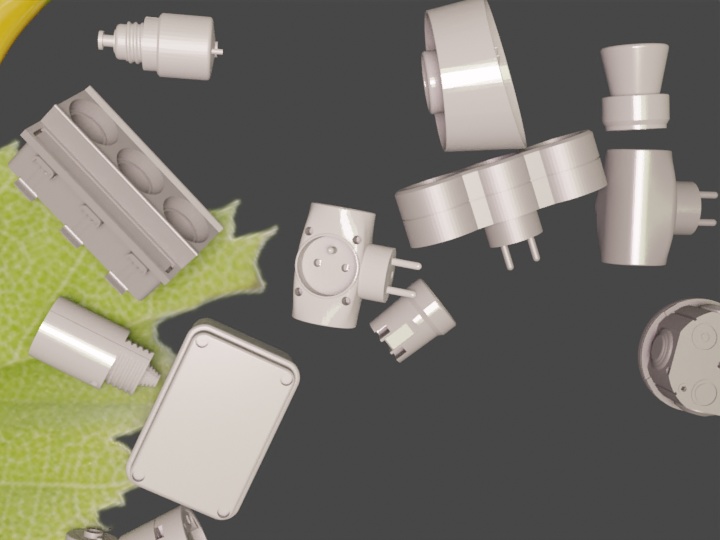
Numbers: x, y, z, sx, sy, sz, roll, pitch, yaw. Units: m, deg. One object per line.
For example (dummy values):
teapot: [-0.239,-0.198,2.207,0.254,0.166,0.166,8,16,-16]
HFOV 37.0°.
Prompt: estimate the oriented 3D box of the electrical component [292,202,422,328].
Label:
electrical component: [0.000,0.000,0.706,0.079,0.044,0.077,11,94,10]

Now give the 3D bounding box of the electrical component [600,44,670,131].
electrical component: [0.185,-0.122,0.722,0.045,0.045,0.055,-3,96,-6]

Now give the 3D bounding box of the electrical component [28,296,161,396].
electrical component: [-0.168,0.054,0.698,0.081,0.043,0.043,28,92,-8]

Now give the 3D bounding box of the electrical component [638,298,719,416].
electrical component: [0.238,0.061,0.741,0.080,0.051,0.080,-1,95,-7]

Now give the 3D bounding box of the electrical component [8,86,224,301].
electrical component: [-0.155,-0.045,0.677,0.063,0.078,0.121,-38,99,28]

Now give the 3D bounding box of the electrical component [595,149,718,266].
electrical component: [0.205,-0.042,0.731,0.079,0.044,0.077,1,95,-7]

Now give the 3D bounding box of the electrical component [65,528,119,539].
electrical component: [-0.183,0.205,0.712,0.044,0.044,0.065,11,89,-7]

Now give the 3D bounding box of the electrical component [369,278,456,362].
electrical component: [0.035,0.035,0.722,0.046,0.040,0.040,-38,98,4]

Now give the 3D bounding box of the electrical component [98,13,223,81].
electrical component: [-0.127,-0.143,0.686,0.078,0.040,0.040,3,95,-7]

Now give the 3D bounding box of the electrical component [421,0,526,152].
electrical component: [0.073,-0.123,0.685,0.064,0.099,0.099,-8,96,1]

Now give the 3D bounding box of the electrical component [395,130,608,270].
electrical component: [0.099,-0.038,0.716,0.138,0.052,0.073,-18,97,-5]

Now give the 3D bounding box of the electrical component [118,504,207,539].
electrical component: [-0.128,0.190,0.710,0.047,0.055,0.055,-24,97,0]

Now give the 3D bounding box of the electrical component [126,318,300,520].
electrical component: [-0.096,0.096,0.703,0.078,0.057,0.113,25,92,-8]
